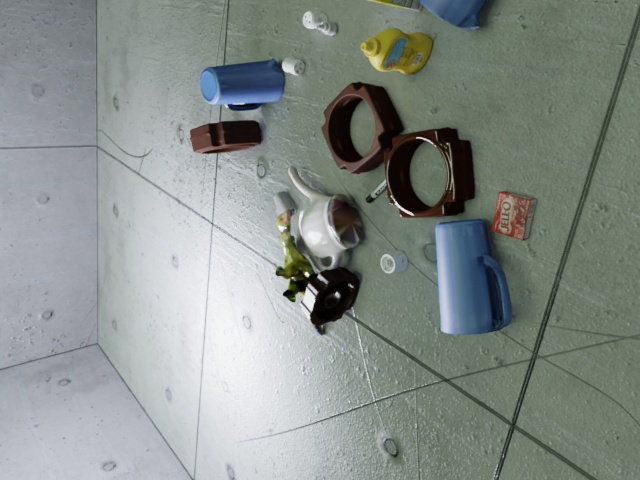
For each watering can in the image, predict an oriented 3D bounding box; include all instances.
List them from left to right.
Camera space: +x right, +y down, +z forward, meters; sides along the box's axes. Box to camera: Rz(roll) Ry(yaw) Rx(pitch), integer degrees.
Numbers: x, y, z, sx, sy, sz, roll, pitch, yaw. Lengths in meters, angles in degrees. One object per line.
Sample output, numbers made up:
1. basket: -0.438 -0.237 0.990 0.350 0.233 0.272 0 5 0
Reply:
1. watering can: 0.004 -0.074 1.476 0.222 0.104 0.349 -23 81 50

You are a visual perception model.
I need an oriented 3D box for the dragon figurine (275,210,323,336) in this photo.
1. dragon figurine: -0.061 0.086 1.570 0.248 0.122 0.401 -102 -2 -50
